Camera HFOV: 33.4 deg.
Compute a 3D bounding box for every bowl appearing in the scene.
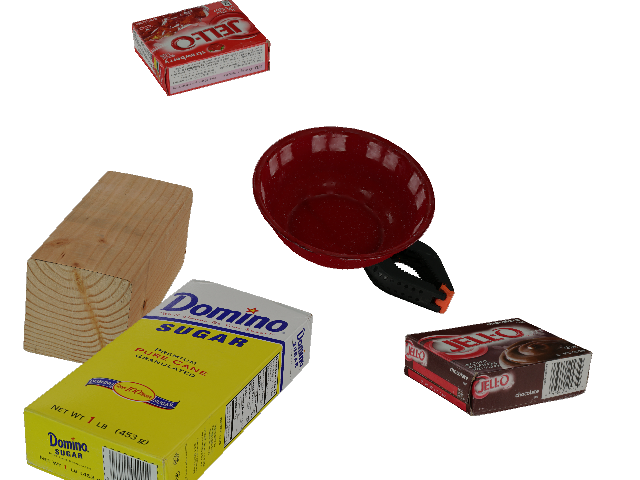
[{"bbox_3d":[0.017,-0.028,0.949,0.162,0.162,0.055,0,-42,-10],"label":"bowl"}]

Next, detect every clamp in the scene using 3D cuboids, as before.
[{"bbox_3d":[0.063,0.011,1.221,0.164,0.036,0.210,-18,51,-36],"label":"clamp"}]

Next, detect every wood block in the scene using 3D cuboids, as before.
[{"bbox_3d":[-0.187,0.020,0.972,0.090,0.091,0.206,12,25,3],"label":"wood block"}]

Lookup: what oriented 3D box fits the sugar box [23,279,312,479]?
[{"bbox_3d":[-0.083,0.084,0.636,0.093,0.048,0.176,15,31,20],"label":"sugar box"}]

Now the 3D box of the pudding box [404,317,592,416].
[{"bbox_3d":[0.134,0.094,0.813,0.113,0.039,0.090,-4,16,-29],"label":"pudding box"}]

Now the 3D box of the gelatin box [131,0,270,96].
[{"bbox_3d":[-0.094,-0.153,0.837,0.089,0.030,0.073,-19,46,-20],"label":"gelatin box"}]
